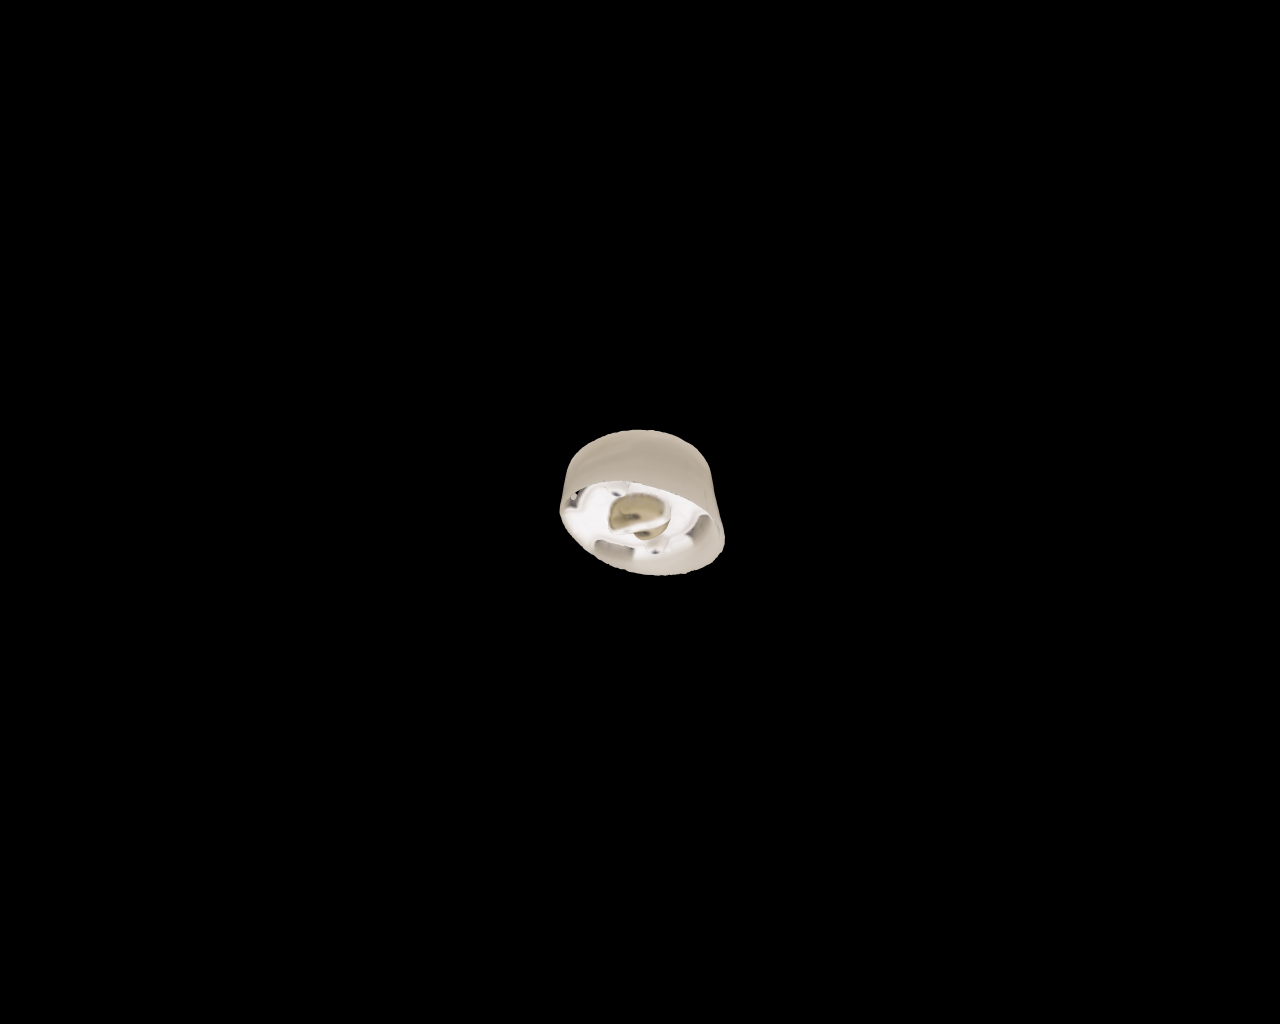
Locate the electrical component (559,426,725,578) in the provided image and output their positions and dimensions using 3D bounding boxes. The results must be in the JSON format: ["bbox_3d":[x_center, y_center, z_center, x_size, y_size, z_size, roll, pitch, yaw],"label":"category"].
[{"bbox_3d":[0.001,-0.003,0.650,0.099,0.064,0.099,0,-40,0],"label":"electrical component"}]
